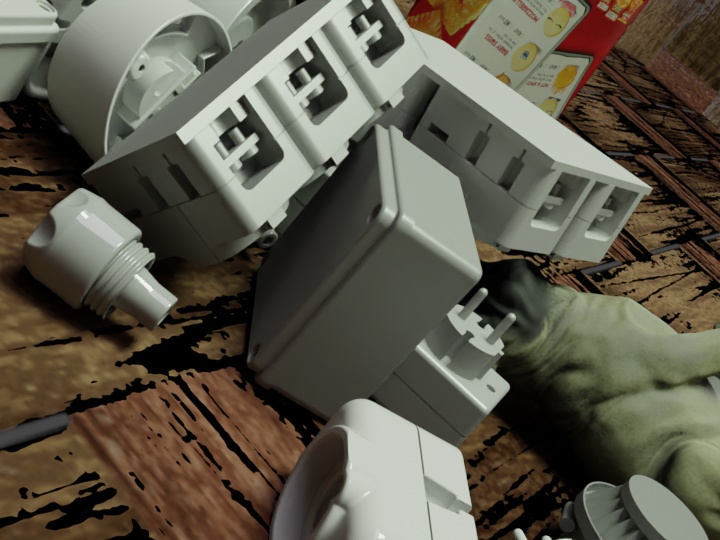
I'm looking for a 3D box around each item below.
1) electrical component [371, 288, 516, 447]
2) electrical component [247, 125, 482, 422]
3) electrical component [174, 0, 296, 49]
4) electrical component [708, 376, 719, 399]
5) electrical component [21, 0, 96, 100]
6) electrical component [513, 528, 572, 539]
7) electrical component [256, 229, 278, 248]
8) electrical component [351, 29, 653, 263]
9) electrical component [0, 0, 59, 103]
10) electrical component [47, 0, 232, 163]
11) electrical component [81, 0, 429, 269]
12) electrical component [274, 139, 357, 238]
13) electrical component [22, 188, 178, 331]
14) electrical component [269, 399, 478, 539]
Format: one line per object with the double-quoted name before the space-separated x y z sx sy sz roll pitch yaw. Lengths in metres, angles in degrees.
"electrical component" 0.047 0.044 0.548 0.066 0.076 0.047 42 22 10
"electrical component" 0.000 0.000 0.520 0.056 0.108 0.108 34 23 -18
"electrical component" -0.095 -0.145 0.657 0.060 0.108 0.108 35 22 7
"electrical component" 0.254 0.122 0.693 0.138 0.074 0.052 -111 -175 -51
"electrical component" -0.158 -0.145 0.572 0.059 0.095 0.054 47 24 19
"electrical component" 0.089 0.143 0.464 0.083 0.047 0.075 22 26 -33
"electrical component" -0.063 -0.037 0.590 0.035 0.035 0.061 11 37 -47
"electrical component" 0.061 -0.078 0.627 0.105 0.060 0.186 7 30 -49
"electrical component" -0.218 -0.129 0.503 0.109 0.056 0.109 42 23 8
"electrical component" -0.109 -0.094 0.553 0.064 0.099 0.099 41 22 22
"electrical component" -0.045 -0.072 0.519 0.150 0.089 0.061 -48 113 -34
"electrical component" -0.030 -0.051 0.633 0.054 0.059 0.095 22 28 -34
"electrical component" -0.105 0.000 0.448 0.062 0.043 0.043 39 23 -3
"electrical component" 0.005 0.098 0.413 0.059 0.053 0.095 31 24 -18
